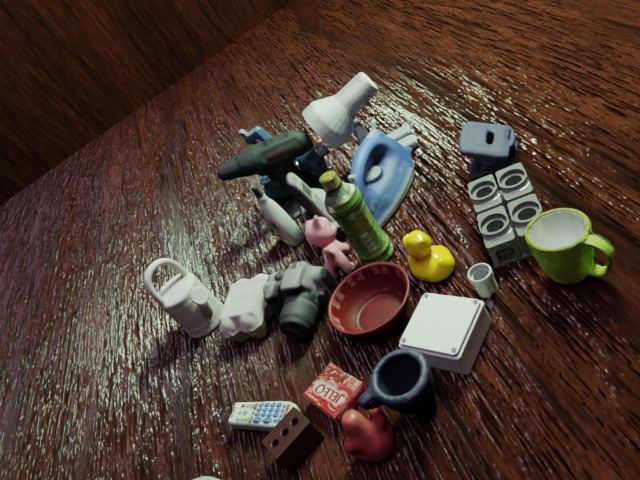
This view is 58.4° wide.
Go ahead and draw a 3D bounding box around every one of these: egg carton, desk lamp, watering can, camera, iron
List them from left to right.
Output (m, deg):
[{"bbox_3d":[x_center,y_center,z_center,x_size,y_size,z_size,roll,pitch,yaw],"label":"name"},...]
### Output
[{"bbox_3d":[-0.296,0.117,1.239,0.172,0.195,0.101,-14,40,29],"label":"watering can"},{"bbox_3d":[-0.147,0.140,1.194,0.107,0.070,0.150,-16,39,26],"label":"egg carton"},{"bbox_3d":[-0.052,0.118,1.111,0.142,0.101,0.137,-13,41,30],"label":"camera"},{"bbox_3d":[0.091,-0.273,1.349,0.203,0.214,0.117,-29,35,10],"label":"desk lamp"},{"bbox_3d":[0.109,-0.134,1.234,0.118,0.142,0.258,-5,45,37],"label":"iron"}]

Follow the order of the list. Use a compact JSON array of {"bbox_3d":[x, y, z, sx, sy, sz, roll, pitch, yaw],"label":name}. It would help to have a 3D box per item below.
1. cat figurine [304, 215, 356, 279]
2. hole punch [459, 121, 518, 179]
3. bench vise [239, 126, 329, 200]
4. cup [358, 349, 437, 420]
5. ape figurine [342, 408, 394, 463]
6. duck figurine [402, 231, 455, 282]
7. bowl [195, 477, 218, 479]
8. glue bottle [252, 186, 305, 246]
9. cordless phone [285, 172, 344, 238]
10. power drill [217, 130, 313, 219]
[{"bbox_3d":[0.011,0.004,1.176,0.067,0.118,0.127,-30,35,9],"label":"cat figurine"},{"bbox_3d":[0.338,-0.190,1.148,0.100,0.091,0.109,-11,42,32],"label":"hole punch"},{"bbox_3d":[-0.088,-0.216,1.430,0.207,0.220,0.121,-29,35,11],"label":"bench vise"},{"bbox_3d":[0.121,0.228,0.838,0.117,0.095,0.091,-34,35,3],"label":"cup"},{"bbox_3d":[0.063,0.277,0.832,0.078,0.092,0.076,-37,35,-1],"label":"ape figurine"},{"bbox_3d":[0.189,0.022,1.031,0.077,0.086,0.104,-43,35,-9],"label":"duck figurine"},{"bbox_3d":[-0.176,0.448,0.852,0.167,0.075,0.167,-23,37,19],"label":"bowl"},{"bbox_3d":[-0.104,-0.058,1.299,0.077,0.174,0.037,17,61,49],"label":"glue bottle"},{"bbox_3d":[-0.016,-0.095,1.256,0.094,0.186,0.147,-29,35,11],"label":"cordless phone"},{"bbox_3d":[-0.100,-0.151,1.375,0.229,0.209,0.075,-34,35,3],"label":"power drill"}]
